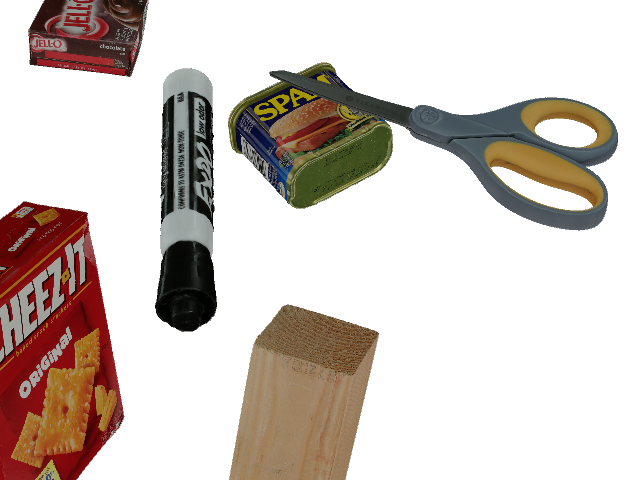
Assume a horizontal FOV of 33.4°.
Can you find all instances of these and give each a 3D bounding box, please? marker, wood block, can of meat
[{"bbox_3d":[-0.045,-0.017,0.364,0.020,0.020,0.121,0,44,-7],"label":"marker"},{"bbox_3d":[-0.021,0.174,0.937,0.090,0.206,0.090,16,24,11],"label":"wood block"},{"bbox_3d":[-0.006,-0.080,0.827,0.102,0.057,0.084,-29,55,-20],"label":"can of meat"}]

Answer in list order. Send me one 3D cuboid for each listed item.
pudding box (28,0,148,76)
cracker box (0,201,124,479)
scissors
[{"bbox_3d":[-0.206,-0.191,0.957,0.090,0.039,0.113,7,33,-5],"label":"pudding box"},{"bbox_3d":[-0.233,0.102,0.843,0.072,0.214,0.164,8,31,19],"label":"cracker box"},{"bbox_3d":[0.077,-0.072,0.595,0.202,0.016,0.096,34,57,23],"label":"scissors"}]
